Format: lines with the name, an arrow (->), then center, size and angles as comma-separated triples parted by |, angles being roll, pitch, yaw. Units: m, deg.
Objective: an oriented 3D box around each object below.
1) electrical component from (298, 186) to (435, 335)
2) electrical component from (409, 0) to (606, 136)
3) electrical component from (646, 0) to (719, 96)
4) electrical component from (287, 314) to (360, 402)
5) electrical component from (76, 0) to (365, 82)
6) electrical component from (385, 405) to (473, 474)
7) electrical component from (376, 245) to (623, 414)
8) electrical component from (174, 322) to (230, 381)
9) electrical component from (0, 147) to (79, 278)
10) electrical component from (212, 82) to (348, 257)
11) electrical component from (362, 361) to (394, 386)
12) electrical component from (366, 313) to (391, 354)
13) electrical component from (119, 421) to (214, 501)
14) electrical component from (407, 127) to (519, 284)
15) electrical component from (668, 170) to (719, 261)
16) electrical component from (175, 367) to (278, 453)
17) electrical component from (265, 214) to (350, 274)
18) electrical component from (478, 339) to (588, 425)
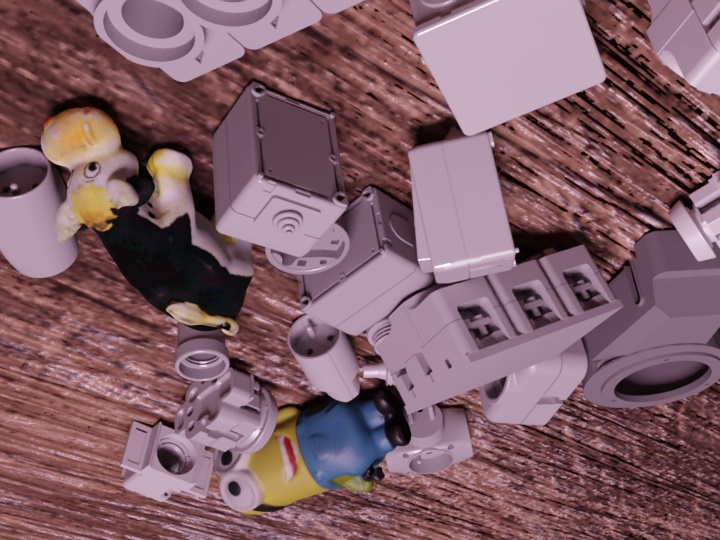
electrical component -> 0.000, 0.000, 0.748 | 0.096, 0.061, 0.061 | -36, 135, 29
electrical component -> 0.082, -0.135, 0.608 | 0.100, 0.048, 0.099 | -21, 140, 14
electrical component -> 0.197, -0.139, 0.593 | 0.050, 0.089, 0.055 | 11, 137, -24
electrical component -> -0.024, 0.072, 0.848 | 0.043, 0.043, 0.081 | -15, 141, 7
electrical component -> -0.060, -0.155, 0.514 | 0.150, 0.061, 0.089 | -16, 144, 33
electrical component -> 0.057, 0.142, 0.951 | 0.077, 0.044, 0.079 | -11, 141, 3
electrical component -> 0.097, 0.037, 0.765 | 0.150, 0.061, 0.089 | -16, 160, -35
electrical component -> -0.119, 0.053, 0.803 | 0.040, 0.046, 0.040 | -6, 141, -5
electrical component -> -0.225, -0.033, 0.676 | 0.079, 0.043, 0.077 | -6, 142, -4
electrical component -> -0.051, -0.052, 0.645 | 0.062, 0.096, 0.061 | 17, 135, -29
electrical component -> 0.033, 0.081, 0.878 | 0.061, 0.035, 0.035 | -2, 141, -5
electrical component -> 0.027, 0.048, 0.813 | 0.043, 0.062, 0.043 | -6, 141, -5
electrical component -> -0.171, 0.169, 0.930 | 0.081, 0.042, 0.064 | 28, 137, -23
electrical component -> 0.060, -0.044, 0.687 | 0.061, 0.096, 0.061 | -12, 170, 4
electrical component -> 0.255, -0.038, 0.768 | 0.055, 0.048, 0.066 | -33, 137, 16
electrical component -> -0.105, 0.116, 0.875 | 0.057, 0.058, 0.078 | 28, 128, -34
electrical component -> -0.037, -0.032, 0.712 | 0.055, 0.047, 0.055 | -6, 141, -5
electrical component -> 0.137, 0.084, 0.887 | 0.059, 0.053, 0.095 | 6, 139, -18
